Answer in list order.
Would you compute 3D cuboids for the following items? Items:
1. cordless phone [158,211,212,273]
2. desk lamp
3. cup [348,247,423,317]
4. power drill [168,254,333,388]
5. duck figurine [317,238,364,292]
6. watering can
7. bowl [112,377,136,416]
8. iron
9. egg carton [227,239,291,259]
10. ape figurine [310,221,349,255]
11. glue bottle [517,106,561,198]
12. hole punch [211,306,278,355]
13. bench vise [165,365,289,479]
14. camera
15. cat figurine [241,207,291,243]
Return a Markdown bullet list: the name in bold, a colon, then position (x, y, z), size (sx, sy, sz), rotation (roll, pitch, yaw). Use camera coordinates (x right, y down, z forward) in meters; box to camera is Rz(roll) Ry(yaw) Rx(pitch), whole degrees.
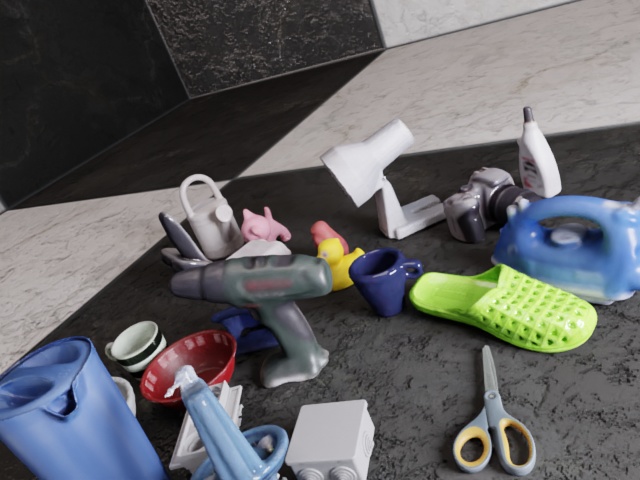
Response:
- **cordless phone**: position (-0.298, 0.010, 1.225), size (0.094, 0.185, 0.147), rotation (-36, 29, -27)
- **desk lamp**: position (0.124, -0.113, 1.108), size (0.203, 0.214, 0.117), rotation (-24, 26, -5)
- **cup**: position (0.112, 0.071, 0.899), size (0.117, 0.095, 0.092), rotation (-7, 29, 27)
- **power drill**: position (-0.080, 0.112, 0.836), size (0.229, 0.209, 0.075), rotation (-16, 26, 11)
- **duck figurine**: position (0.031, 0.035, 1.040), size (0.104, 0.086, 0.077), rotation (-26, 26, -10)
- **watering can**: position (-0.249, -0.060, 1.313), size (0.172, 0.194, 0.101), rotation (-3, 32, 34)
- **bowl**: position (-0.340, 0.287, 0.849), size (0.167, 0.075, 0.167), rotation (-17, 26, 9)
- **iron**: position (0.347, -0.006, 0.815), size (0.257, 0.142, 0.119), rotation (8, 38, 46)
- **egg carton**: position (-0.132, 0.057, 1.141), size (0.107, 0.069, 0.150), rotation (7, 38, 45)
- **ape figurine**: position (0.010, 0.004, 1.109), size (0.076, 0.092, 0.078), rotation (-13, 27, 18)
- **glue bottle**: position (0.392, -0.163, 1.048), size (0.037, 0.173, 0.078), rotation (-29, 27, -14)
- **hole punch**: position (-0.118, 0.128, 0.968), size (0.108, 0.091, 0.101), rotation (-15, 27, 14)
- **bench vise**: position (-0.069, 0.231, 0.584), size (0.206, 0.220, 0.122), rotation (8, 38, 45)
- **camera**: position (0.309, -0.064, 1.002), size (0.143, 0.101, 0.136), rotation (-30, 27, -16)
- **cat figurine**: position (-0.126, -0.024, 1.236), size (0.067, 0.118, 0.128), rotation (-9, 28, 24)
